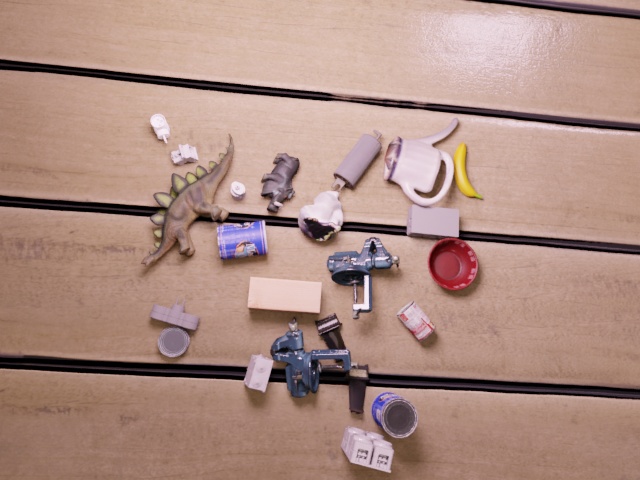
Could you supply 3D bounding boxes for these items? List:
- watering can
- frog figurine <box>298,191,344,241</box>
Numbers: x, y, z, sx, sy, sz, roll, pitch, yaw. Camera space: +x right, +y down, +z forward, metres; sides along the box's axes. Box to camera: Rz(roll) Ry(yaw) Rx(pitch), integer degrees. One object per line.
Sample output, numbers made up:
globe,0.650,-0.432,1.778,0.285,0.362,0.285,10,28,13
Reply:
watering can,0.325,-0.272,1.648,0.224,0.102,0.354,18,67,-2
frog figurine,0.005,-0.080,1.585,0.137,0.119,0.163,3,43,3
